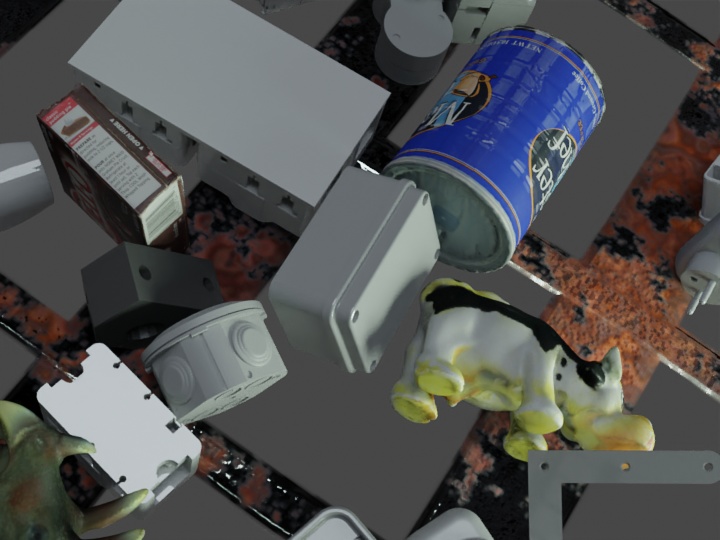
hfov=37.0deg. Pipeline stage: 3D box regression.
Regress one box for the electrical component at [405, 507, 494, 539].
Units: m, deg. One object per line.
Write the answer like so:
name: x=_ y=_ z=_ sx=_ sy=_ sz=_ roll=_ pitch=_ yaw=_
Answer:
electrical component: x=0.064 y=0.192 z=0.632 sx=0.054 sy=0.059 sz=0.095 roll=-29 pitch=74 yaw=-21

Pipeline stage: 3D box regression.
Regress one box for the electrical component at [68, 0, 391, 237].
electrical component: x=-0.089 y=-0.115 z=0.739 sx=0.186 sy=0.060 sz=0.105 roll=30 pitch=64 yaw=3

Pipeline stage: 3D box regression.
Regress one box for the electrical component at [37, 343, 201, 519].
electrical component: x=-0.142 y=0.097 z=0.636 sx=0.089 sy=0.055 sz=0.050 roll=43 pitch=65 yaw=9

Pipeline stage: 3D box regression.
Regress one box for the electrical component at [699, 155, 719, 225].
electrical component: x=0.320 y=-0.064 z=0.779 sx=0.109 sy=0.056 sz=0.108 roll=26 pitch=60 yaw=32

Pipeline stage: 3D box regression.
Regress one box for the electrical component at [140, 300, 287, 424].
electrical component: x=-0.088 y=0.055 z=0.653 sx=0.080 sy=0.080 sz=0.051 roll=-23 pitch=78 yaw=-20

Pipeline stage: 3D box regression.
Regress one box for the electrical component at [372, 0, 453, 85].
electrical component: x=0.041 y=-0.216 z=0.803 sx=0.052 sy=0.073 sz=0.138 roll=2 pitch=66 yaw=-11

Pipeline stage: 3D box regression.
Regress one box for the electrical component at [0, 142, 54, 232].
electrical component: x=-0.249 y=-0.065 z=0.694 sx=0.077 sy=0.043 sz=0.079 roll=-23 pitch=72 yaw=-20

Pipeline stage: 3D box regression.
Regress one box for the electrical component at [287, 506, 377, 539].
electrical component: x=-0.005 y=0.189 z=0.619 sx=0.054 sy=0.059 sz=0.095 roll=-37 pitch=78 yaw=-23

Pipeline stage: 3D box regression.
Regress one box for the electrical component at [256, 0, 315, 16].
electrical component: x=-0.063 y=-0.252 z=0.805 sx=0.061 sy=0.061 sz=0.096 roll=-22 pitch=72 yaw=-20

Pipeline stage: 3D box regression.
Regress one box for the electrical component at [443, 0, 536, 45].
electrical component: x=0.098 y=-0.213 z=0.805 sx=0.056 sy=0.089 sz=0.050 roll=2 pitch=66 yaw=-11

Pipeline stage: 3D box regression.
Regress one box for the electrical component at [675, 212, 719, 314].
electrical component: x=0.248 y=-0.003 z=0.747 sx=0.043 sy=0.077 sz=0.079 roll=34 pitch=65 yaw=5

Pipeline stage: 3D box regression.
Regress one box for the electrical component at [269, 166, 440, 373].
electrical component: x=0.000 y=0.000 z=0.688 sx=0.057 sy=0.078 sz=0.113 roll=19 pitch=61 yaw=24
